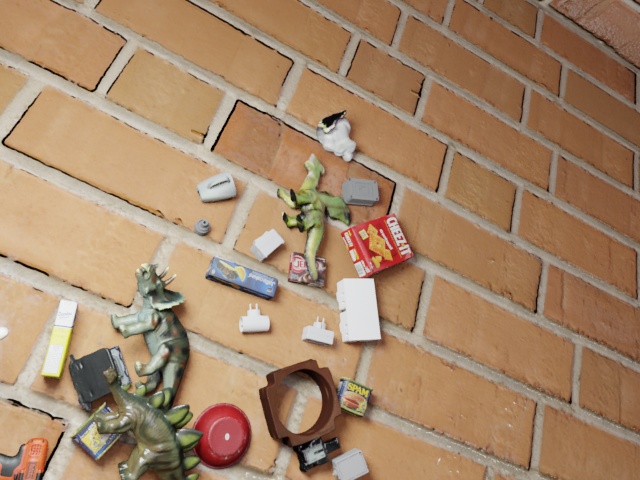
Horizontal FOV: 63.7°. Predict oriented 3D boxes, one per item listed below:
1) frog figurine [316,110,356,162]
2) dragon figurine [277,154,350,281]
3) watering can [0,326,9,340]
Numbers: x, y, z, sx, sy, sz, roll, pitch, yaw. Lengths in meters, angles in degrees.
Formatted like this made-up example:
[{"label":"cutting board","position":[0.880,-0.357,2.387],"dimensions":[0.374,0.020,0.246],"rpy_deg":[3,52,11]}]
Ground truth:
[{"label":"frog figurine","position":[0.064,-0.352,1.785],"dimensions":[0.156,0.122,0.140],"rpy_deg":[60,43,-37]},{"label":"dragon figurine","position":[0.005,-0.083,1.644],"dimensions":[0.244,0.120,0.414],"rpy_deg":[-8,75,-35]},{"label":"watering can","position":[-0.835,0.269,1.067],"dimensions":[0.349,0.219,0.106],"rpy_deg":[-8,57,-27]}]
